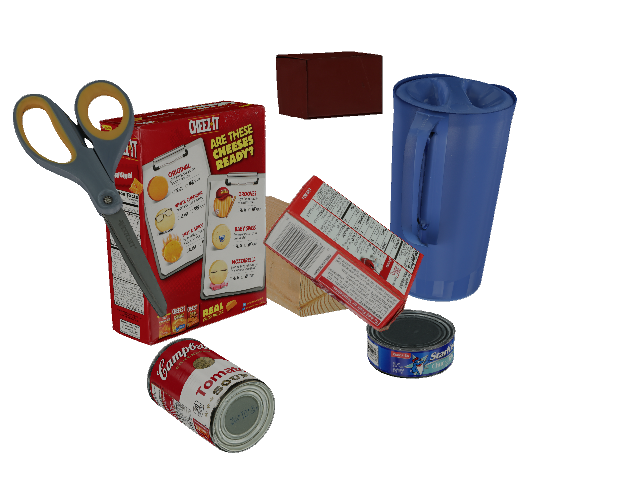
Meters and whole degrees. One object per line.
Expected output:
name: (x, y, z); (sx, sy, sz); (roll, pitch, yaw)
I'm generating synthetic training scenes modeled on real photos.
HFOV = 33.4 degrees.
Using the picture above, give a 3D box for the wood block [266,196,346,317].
wood block: (-0.044, 0.015, 1.299); (0.090, 0.090, 0.206); (-8, 19, -34)

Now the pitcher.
pitcher: (0.134, -0.054, 1.193); (0.149, 0.243, 0.145); (-6, 28, -17)

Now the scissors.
scissors: (-0.144, -0.043, 0.779); (0.096, 0.202, 0.016); (-39, -15, -22)

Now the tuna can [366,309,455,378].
tuna can: (0.088, 0.100, 1.037); (0.086, 0.034, 0.086); (-1, 21, 0)

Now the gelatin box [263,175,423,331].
gelatin box: (0.015, 0.006, 0.642); (0.089, 0.030, 0.073); (37, 24, -2)

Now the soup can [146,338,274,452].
soup can: (-0.096, 0.134, 0.926); (0.068, 0.068, 0.102); (0, 16, -41)

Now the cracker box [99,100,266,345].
cracker box: (-0.132, -0.022, 1.061); (0.072, 0.214, 0.163); (13, 21, 40)

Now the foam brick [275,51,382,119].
foam brick: (0.008, -0.133, 0.910); (0.078, 0.051, 0.053); (-8, 16, -29)
